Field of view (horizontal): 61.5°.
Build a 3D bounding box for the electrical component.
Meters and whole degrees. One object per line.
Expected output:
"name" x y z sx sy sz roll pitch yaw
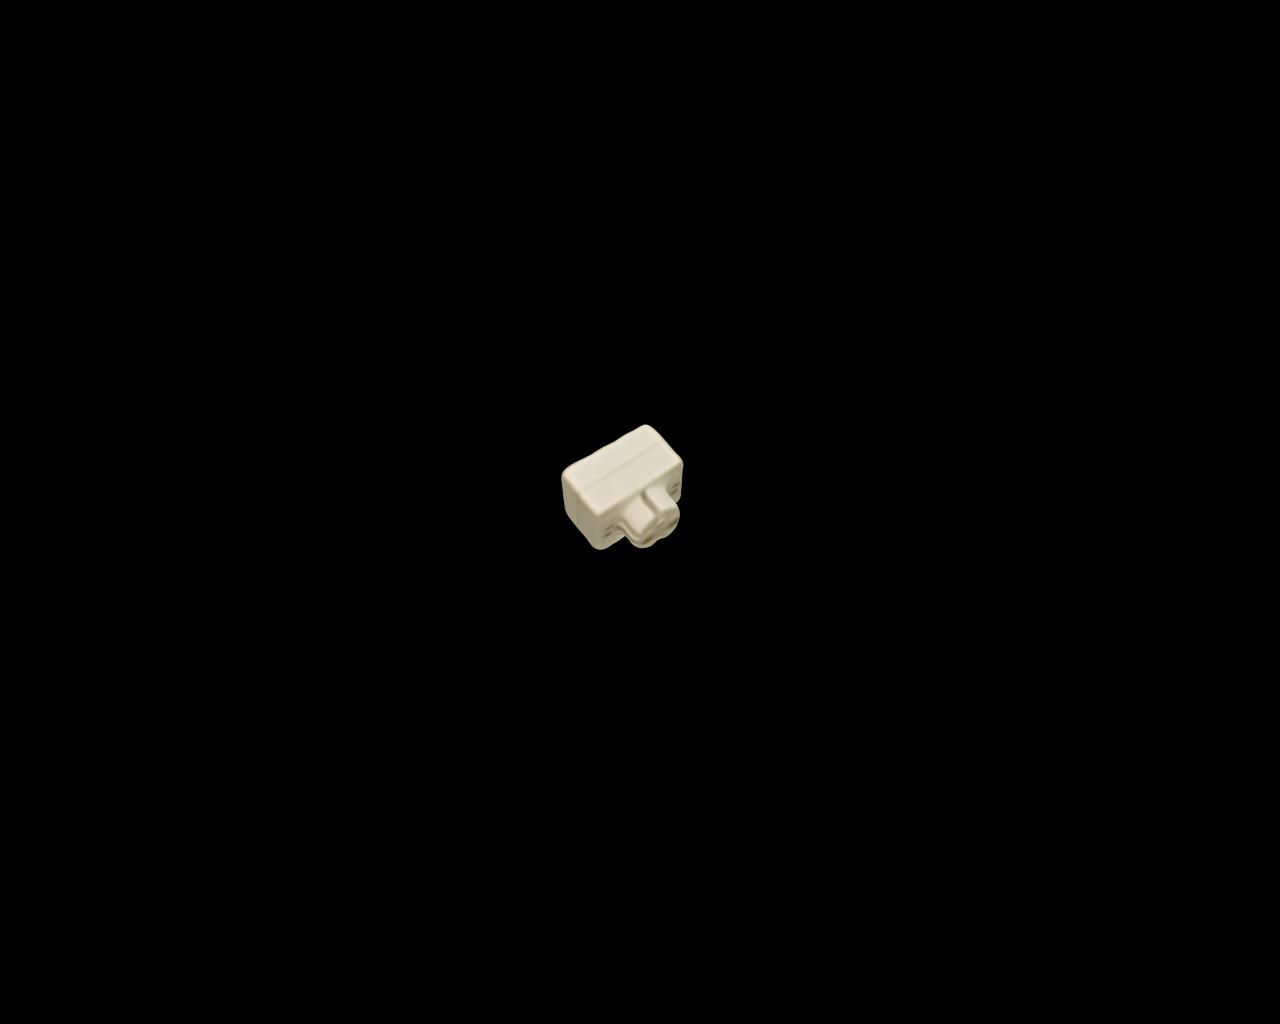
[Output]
"electrical component" 0.001 -0.003 0.650 0.066 0.077 0.047 -32 -26 -18
